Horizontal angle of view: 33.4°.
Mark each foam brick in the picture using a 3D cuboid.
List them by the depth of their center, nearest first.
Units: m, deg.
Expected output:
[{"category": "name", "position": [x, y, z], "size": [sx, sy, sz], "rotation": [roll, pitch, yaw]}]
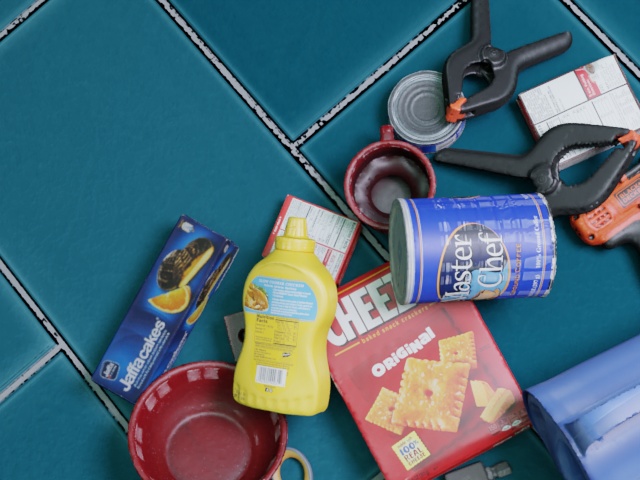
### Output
[{"category": "foam brick", "position": [-0.054, 0.097, 1.125], "size": [0.078, 0.051, 0.053], "rotation": [-16, 80, 4]}]

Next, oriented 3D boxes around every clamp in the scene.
[{"category": "clamp", "position": [0.231, -0.049, 1.089], "size": [0.210, 0.036, 0.164], "rotation": [-20, 78, 25]}, {"category": "clamp", "position": [0.191, -0.187, 1.130], "size": [0.120, 0.039, 0.171], "rotation": [22, 67, 12]}]

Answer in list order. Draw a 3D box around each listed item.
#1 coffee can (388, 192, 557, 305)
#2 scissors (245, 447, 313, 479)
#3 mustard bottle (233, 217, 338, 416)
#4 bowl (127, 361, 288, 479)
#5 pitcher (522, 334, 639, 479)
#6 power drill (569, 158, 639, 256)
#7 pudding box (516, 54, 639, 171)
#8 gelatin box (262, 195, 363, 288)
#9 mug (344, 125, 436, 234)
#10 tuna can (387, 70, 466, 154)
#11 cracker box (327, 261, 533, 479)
[{"category": "coffee can", "position": [0.143, 0.008, 1.024], "size": [0.140, 0.103, 0.103], "rotation": [-3, 80, -5]}, {"category": "scissors", "position": [-0.011, 0.301, 1.105], "size": [0.096, 0.016, 0.202], "rotation": [-44, 78, -1]}, {"category": "mustard bottle", "position": [-0.031, 0.073, 1.060], "size": [0.096, 0.058, 0.191], "rotation": [7, 93, 26]}, {"category": "bowl", "position": [-0.115, 0.207, 1.096], "size": [0.162, 0.055, 0.162], "rotation": [2, 56, -3]}, {"category": "pitcher", "position": [0.318, 0.138, 0.969], "size": [0.243, 0.149, 0.145], "rotation": [-29, 113, -3]}, {"category": "power drill", "position": [0.377, -0.006, 1.084], "size": [0.184, 0.057, 0.188], "rotation": [-36, 75, 5]}, {"category": "pudding box", "position": [0.276, -0.133, 1.126], "size": [0.113, 0.039, 0.090], "rotation": [-24, 81, 6]}, {"category": "gelatin box", "position": [-0.007, 0.001, 1.146], "size": [0.089, 0.030, 0.073], "rotation": [21, 83, 10]}, {"category": "mug", "position": [0.074, -0.062, 1.118], "size": [0.093, 0.081, 0.117], "rotation": [-7, 81, 6]}, {"category": "tuna can", "position": [0.115, -0.138, 1.150], "size": [0.086, 0.033, 0.086], "rotation": [-1, 80, 7]}, {"category": "cracker box", "position": [0.099, 0.129, 1.090], "size": [0.164, 0.072, 0.214], "rotation": [-28, 78, 2]}]
